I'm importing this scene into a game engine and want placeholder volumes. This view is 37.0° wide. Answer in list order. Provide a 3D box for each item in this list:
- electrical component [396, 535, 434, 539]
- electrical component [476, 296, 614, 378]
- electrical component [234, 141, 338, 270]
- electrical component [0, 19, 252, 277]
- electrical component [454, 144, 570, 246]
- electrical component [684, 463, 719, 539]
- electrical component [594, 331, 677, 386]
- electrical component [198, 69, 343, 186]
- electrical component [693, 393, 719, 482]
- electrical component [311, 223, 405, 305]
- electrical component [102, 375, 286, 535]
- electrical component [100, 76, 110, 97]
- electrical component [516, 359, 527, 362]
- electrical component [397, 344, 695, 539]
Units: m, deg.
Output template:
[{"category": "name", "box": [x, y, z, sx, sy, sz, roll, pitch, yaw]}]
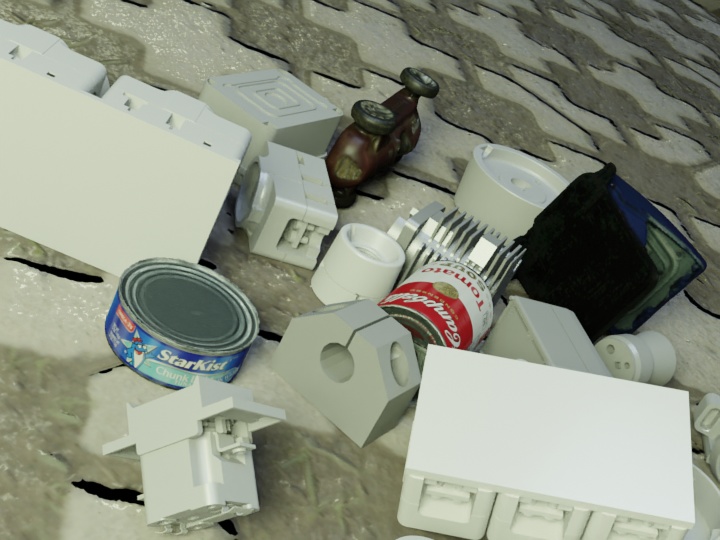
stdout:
[{"category": "electrical component", "box": [0.045, 0.173, 0.480, 0.052, 0.073, 0.138, 13, 31, -25]}, {"category": "electrical component", "box": [0.126, 0.065, 0.742, 0.061, 0.061, 0.096, 14, 31, -24]}, {"category": "electrical component", "box": [-0.056, -0.049, 0.787, 0.056, 0.050, 0.089, 16, 30, -20]}, {"category": "electrical component", "box": [-0.173, -0.072, 0.664, 0.186, 0.105, 0.060, 24, 28, -7]}, {"category": "electrical component", "box": [0.136, -0.058, 0.956, 0.108, 0.060, 0.108, 21, 29, -12]}, {"category": "electrical component", "box": [0.174, 0.155, 0.659, 0.099, 0.064, 0.099, 9, 33, -6]}, {"category": "electrical component", "box": [0.209, 0.070, 0.823, 0.055, 0.045, 0.045, -2, 40, -42]}, {"category": "electrical component", "box": [-0.078, -0.116, 0.872, 0.078, 0.057, 0.113, 37, 30, 18]}, {"category": "electrical component", "box": [0.282, 0.129, 0.778, 0.078, 0.058, 0.057, 28, 25, 1]}, {"category": "electrical component", "box": [0.000, 0.000, 0.757, 0.055, 0.047, 0.055, 21, 29, -12]}, {"category": "electrical component", "box": [-0.078, 0.090, 0.514, 0.042, 0.081, 0.063, 24, 49, -55]}, {"category": "electrical component", "box": [-0.237, -0.137, 0.784, 0.079, 0.043, 0.077, 34, 29, 11]}, {"category": "electrical component", "box": [0.090, 0.083, 0.682, 0.035, 0.061, 0.035, 20, 27, -11]}, {"category": "electrical component", "box": [0.102, 0.107, 0.603, 0.150, 0.061, 0.089, 10, 45, 4]}]
